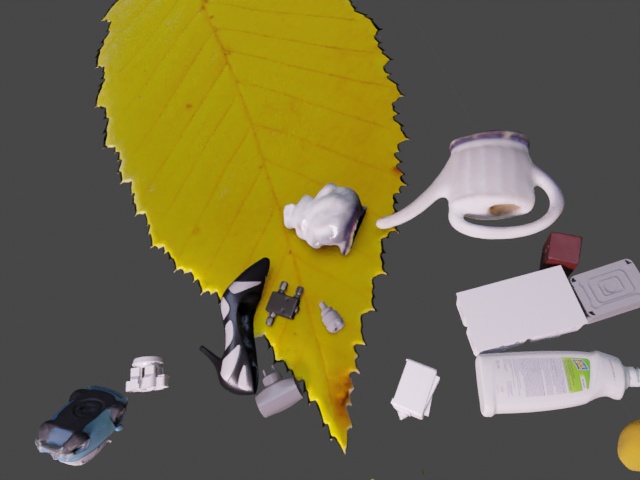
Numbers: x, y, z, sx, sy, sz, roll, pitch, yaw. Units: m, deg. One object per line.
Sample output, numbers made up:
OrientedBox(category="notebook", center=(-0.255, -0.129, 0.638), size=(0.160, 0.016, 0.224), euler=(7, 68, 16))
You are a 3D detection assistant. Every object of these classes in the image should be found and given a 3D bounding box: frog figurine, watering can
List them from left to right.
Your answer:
OrientedBox(category="frog figurine", center=(0.003, -0.052, 1.038), size=(0.160, 0.122, 0.137), euler=(20, 90, 8))
OrientedBox(category="watering can", center=(0.288, -0.108, 1.009), size=(0.347, 0.102, 0.229), euler=(1, 64, 13))
